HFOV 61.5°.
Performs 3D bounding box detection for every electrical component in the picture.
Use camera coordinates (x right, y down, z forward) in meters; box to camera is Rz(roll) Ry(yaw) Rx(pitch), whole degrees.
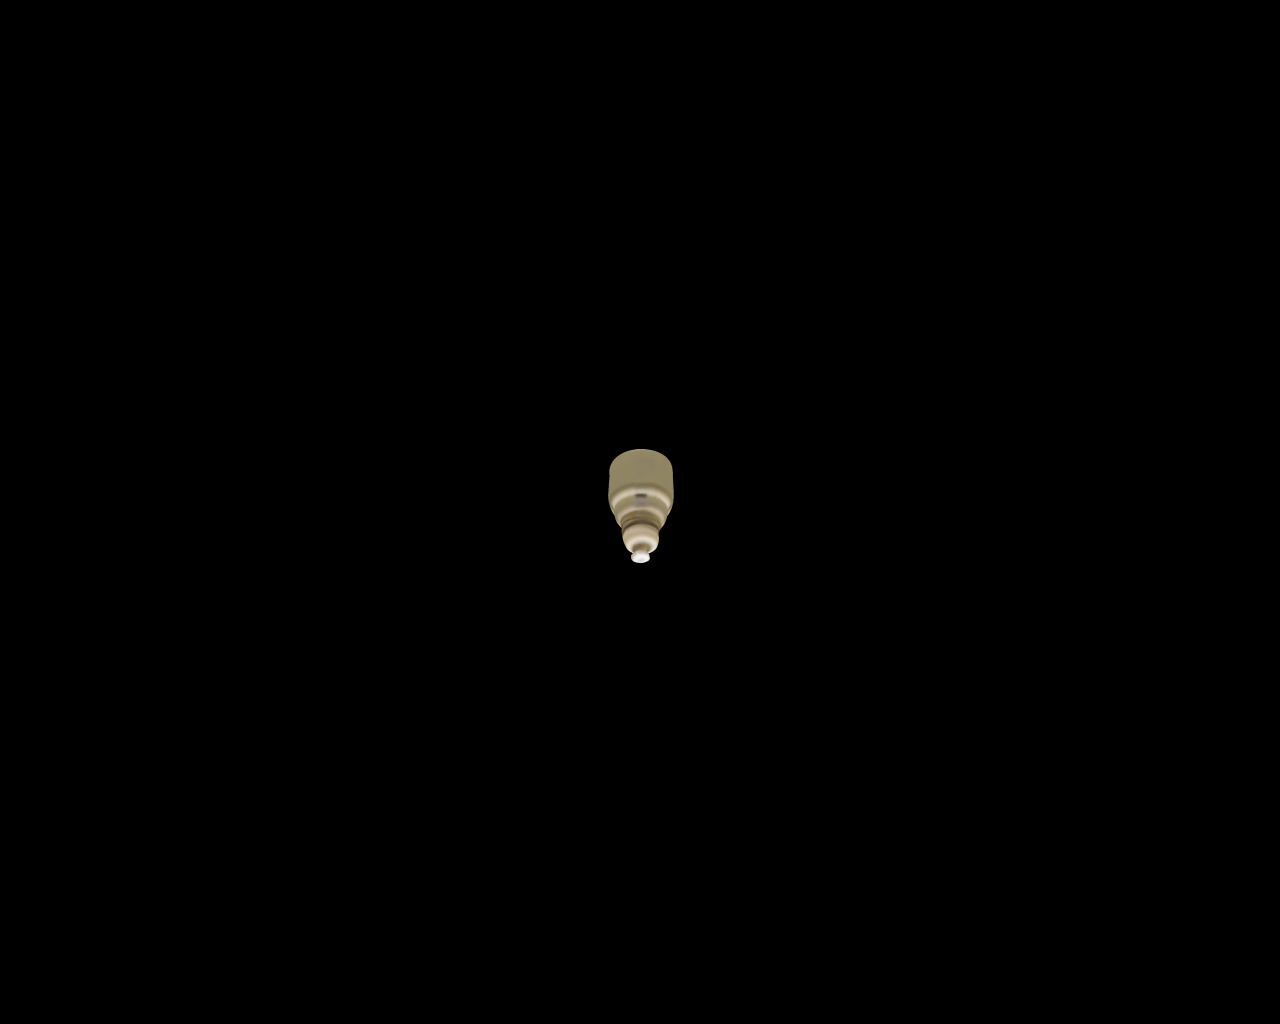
[{"bbox_3d":[0.001,-0.003,0.650,0.040,0.078,0.040,0,-37,0],"label":"electrical component"}]
